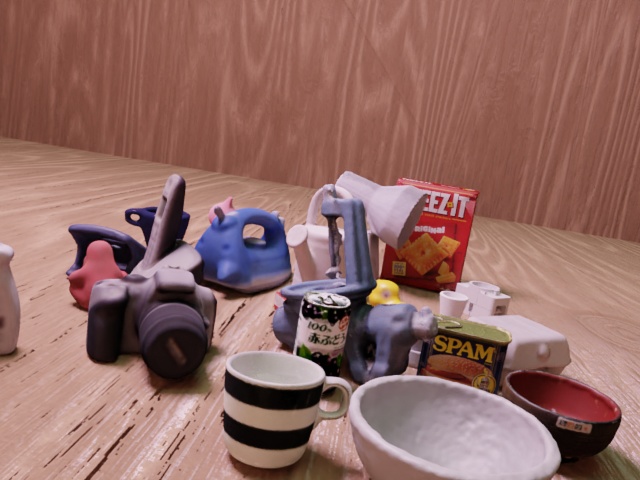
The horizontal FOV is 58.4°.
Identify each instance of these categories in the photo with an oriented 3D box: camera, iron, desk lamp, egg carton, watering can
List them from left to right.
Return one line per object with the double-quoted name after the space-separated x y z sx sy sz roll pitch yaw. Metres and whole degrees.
-0.180 0.088 0.631 0.143 0.101 0.136 5 11 -20 "camera"
-0.117 0.005 1.011 0.118 0.141 0.259 15 12 28 "iron"
0.011 0.004 0.981 0.100 0.194 0.173 11 11 13 "watering can"
0.091 -0.017 1.108 0.202 0.213 0.118 13 11 21 "desk lamp"
0.258 0.147 0.770 0.151 0.069 0.107 3 12 -30 "egg carton"

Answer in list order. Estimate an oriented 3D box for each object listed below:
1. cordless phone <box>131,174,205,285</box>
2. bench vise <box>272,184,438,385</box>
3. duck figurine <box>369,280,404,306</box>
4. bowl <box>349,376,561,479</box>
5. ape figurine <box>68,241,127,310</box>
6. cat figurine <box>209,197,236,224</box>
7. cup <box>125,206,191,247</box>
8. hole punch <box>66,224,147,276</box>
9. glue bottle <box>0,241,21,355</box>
-0.216 0.002 0.827 0.094 0.185 0.147 2 13 -32 "cordless phone"
0.049 0.050 0.699 0.207 0.220 0.122 12 11 14 "bench vise"
0.087 0.099 0.837 0.078 0.086 0.104 1 13 -36 "duck figurine"
0.100 0.178 0.464 0.167 0.075 0.167 9 11 -1 "bowl"
-0.299 0.046 0.779 0.078 0.092 0.076 5 11 -19 "ape figurine"
-0.208 -0.033 1.203 0.067 0.118 0.128 9 11 1 "cat figurine"
-0.305 -0.010 1.061 0.118 0.095 0.091 7 11 -8 "cup"
-0.335 0.016 0.908 0.108 0.091 0.101 10 11 6 "hole punch"
-0.348 0.032 0.587 0.078 0.173 0.037 5 12 -22 "glue bottle"
